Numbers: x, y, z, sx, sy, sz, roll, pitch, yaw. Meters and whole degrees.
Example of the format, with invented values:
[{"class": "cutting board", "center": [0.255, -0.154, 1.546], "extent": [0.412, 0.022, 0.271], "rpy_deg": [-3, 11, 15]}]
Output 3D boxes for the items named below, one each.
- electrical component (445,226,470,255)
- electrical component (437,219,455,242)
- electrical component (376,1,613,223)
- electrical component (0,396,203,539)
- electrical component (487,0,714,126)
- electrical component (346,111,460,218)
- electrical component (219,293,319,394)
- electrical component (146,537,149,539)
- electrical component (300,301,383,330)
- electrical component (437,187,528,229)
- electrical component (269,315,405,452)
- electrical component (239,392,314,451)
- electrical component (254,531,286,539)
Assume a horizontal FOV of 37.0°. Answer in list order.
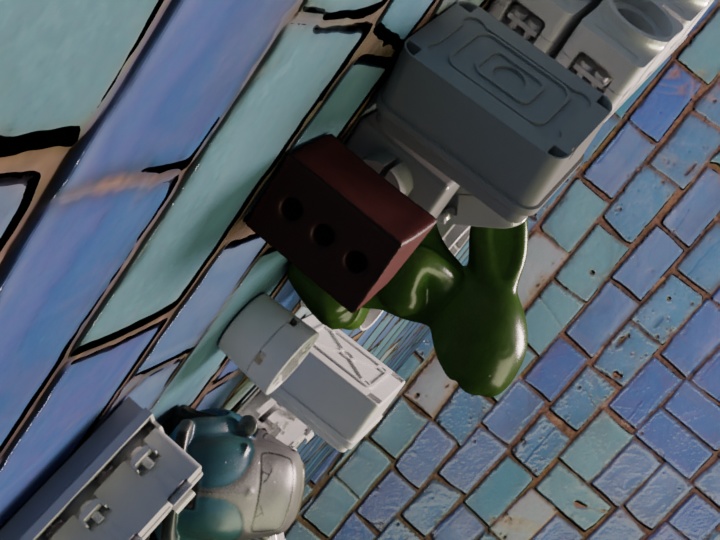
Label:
[{"class": "electrical component", "center": [0.055, -0.025, 1.002], "extent": [0.108, 0.060, 0.108], "rpy_deg": [-49, 172, -9]}, {"class": "electrical component", "center": [0.061, -0.065, 0.879], "extent": [0.061, 0.061, 0.096], "rpy_deg": [-52, 180, 12]}, {"class": "electrical component", "center": [0.075, -0.090, 0.615], "extent": [0.078, 0.113, 0.057], "rpy_deg": [-43, 167, -40]}, {"class": "electrical component", "center": [-0.152, 0.142, 0.621], "extent": [0.121, 0.063, 0.078], "rpy_deg": [-47, 172, -18]}, {"class": "electrical component", "center": [0.174, -0.186, 0.748], "extent": [0.186, 0.105, 0.060], "rpy_deg": [-42, 169, -46]}, {"class": "electrical component", "center": [0.015, -0.052, 0.632], "extent": [0.047, 0.066, 0.077], "rpy_deg": [-55, 171, 34]}, {"class": "electrical component", "center": [-0.064, 0.049, 0.738], "extent": [0.055, 0.047, 0.055], "rpy_deg": [-49, 172, -9]}, {"class": "electrical component", "center": [-0.194, 0.215, 0.820], "extent": [0.099, 0.064, 0.099], "rpy_deg": [-47, 158, -26]}, {"class": "electrical component", "center": [0.000, 0.000, 0.893], "extent": [0.099, 0.064, 0.099], "rpy_deg": [-56, 165, -24]}, {"class": "electrical component", "center": [0.062, -0.067, 0.689], "extent": [0.053, 0.095, 0.059], "rpy_deg": [-59, 148, -50]}, {"class": "electrical component", "center": [-0.026, 0.095, 0.942], "extent": [0.056, 0.109, 0.109], "rpy_deg": [-55, 171, 13]}, {"class": "electrical component", "center": [-0.081, 0.152, 1.066], "extent": [0.078, 0.063, 0.121], "rpy_deg": [-54, 171, 28]}, {"class": "electrical component", "center": [-0.130, 0.229, 0.970], "extent": [0.105, 0.060, 0.186], "rpy_deg": [-10, 168, -2]}]
